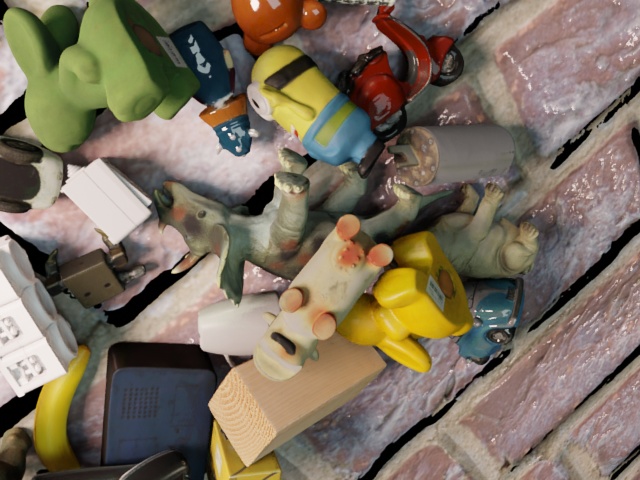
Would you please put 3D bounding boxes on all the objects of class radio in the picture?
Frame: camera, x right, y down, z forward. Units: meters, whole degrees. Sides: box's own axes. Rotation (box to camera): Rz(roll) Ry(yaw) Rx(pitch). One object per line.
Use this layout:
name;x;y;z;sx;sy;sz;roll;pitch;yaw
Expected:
radio;-0.215;0.250;0.705;0.131;0.073;0.229;3;107;-23

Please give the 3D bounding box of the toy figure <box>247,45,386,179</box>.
toy figure;-0.002;-0.148;0.625;0.180;0.082;0.089;35;69;1

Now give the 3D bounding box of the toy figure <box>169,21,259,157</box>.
toy figure;-0.118;-0.169;0.617;0.058;0.064;0.154;-55;131;-42

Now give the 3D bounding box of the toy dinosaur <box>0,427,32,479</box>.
toy dinosaur;-0.377;0.293;0.584;0.105;0.199;0.470;-15;113;-20

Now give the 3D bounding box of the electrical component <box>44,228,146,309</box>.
electrical component;-0.269;0.034;0.632;0.102;0.045;0.078;-30;143;-8

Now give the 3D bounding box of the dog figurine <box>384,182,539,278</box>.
dog figurine;0.200;0.032;0.764;0.190;0.121;0.172;-44;91;-6

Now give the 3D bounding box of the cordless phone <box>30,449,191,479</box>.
cordless phone;-0.250;0.334;0.645;0.184;0.089;0.146;1;108;-10

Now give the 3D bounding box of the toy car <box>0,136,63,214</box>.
toy car;-0.373;-0.079;0.547;0.202;0.056;0.073;12;108;-23

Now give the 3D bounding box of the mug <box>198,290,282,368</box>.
mug;-0.105;0.122;0.708;0.107;0.081;0.109;-2;112;-10

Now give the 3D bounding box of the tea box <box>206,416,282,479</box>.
tea box;-0.107;0.288;0.704;0.068;0.170;0.098;3;107;-20

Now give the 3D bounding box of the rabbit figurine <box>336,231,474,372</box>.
rabbit figurine;0.095;0.086;0.683;0.173;0.122;0.162;-24;124;31

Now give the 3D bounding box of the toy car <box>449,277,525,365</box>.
toy car;0.239;0.113;0.822;0.103;0.161;0.109;26;52;6

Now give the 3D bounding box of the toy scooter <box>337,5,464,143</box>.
toy scooter;0.087;-0.216;0.675;0.184;0.075;0.135;-43;114;-6

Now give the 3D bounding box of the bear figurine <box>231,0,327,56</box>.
bear figurine;-0.082;-0.303;0.570;0.195;0.120;0.132;29;50;-51

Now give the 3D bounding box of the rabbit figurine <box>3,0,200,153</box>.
rabbit figurine;-0.239;-0.161;0.537;0.170;0.121;0.159;-31;106;18

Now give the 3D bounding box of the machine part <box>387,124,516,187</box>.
machine part;0.183;-0.115;0.717;0.243;0.079;0.079;-10;111;-38

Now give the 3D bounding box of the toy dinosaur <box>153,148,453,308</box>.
toy dinosaur;0.001;-0.005;0.691;0.405;0.131;0.192;7;121;-31

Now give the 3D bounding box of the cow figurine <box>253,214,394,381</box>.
cow figurine;-0.006;0.070;0.601;0.085;0.127;0.195;36;85;4
